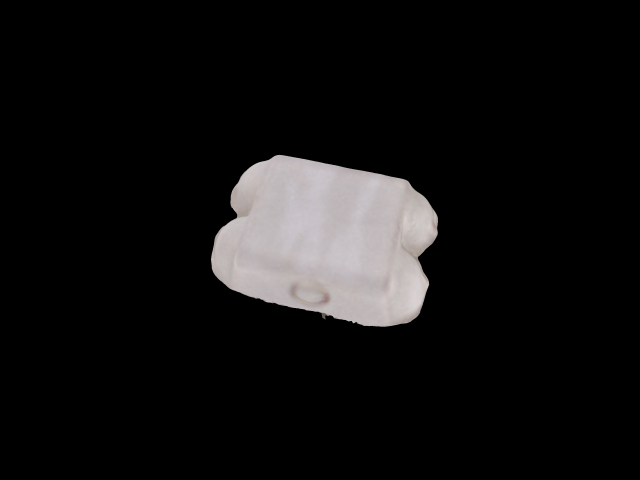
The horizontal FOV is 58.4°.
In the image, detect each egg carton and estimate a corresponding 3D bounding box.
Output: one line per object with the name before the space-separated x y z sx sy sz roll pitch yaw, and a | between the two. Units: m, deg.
egg carton | 0.004 0.001 0.400 0.150 0.069 0.107 11 60 7
